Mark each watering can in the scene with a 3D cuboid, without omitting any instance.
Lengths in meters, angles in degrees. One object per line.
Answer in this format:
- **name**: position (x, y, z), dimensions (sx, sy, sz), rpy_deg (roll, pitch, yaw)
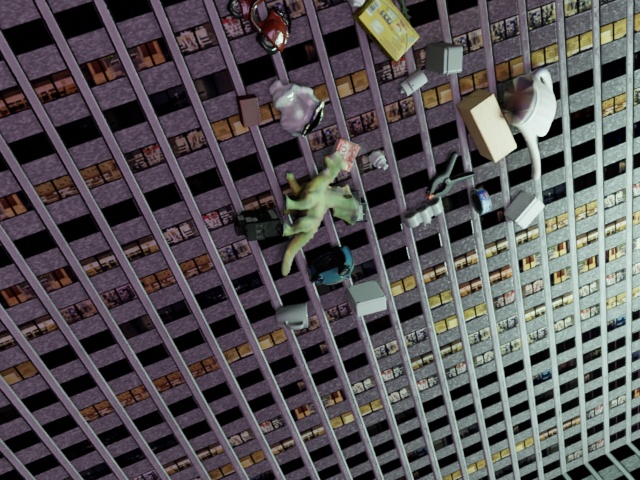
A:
- **watering can**: position (0.656, -0.369, 1.597), dimensions (0.224, 0.104, 0.348), rpy_deg (7, 91, -41)

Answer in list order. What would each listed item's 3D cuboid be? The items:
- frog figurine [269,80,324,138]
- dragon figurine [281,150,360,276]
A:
- **frog figurine**: position (-0.075, -0.372, 1.443), dimensions (0.160, 0.124, 0.135), rpy_deg (34, 114, 9)
- **dragon figurine**: position (0.005, -0.078, 1.559), dimensions (0.243, 0.124, 0.403), rpy_deg (0, 114, -10)
